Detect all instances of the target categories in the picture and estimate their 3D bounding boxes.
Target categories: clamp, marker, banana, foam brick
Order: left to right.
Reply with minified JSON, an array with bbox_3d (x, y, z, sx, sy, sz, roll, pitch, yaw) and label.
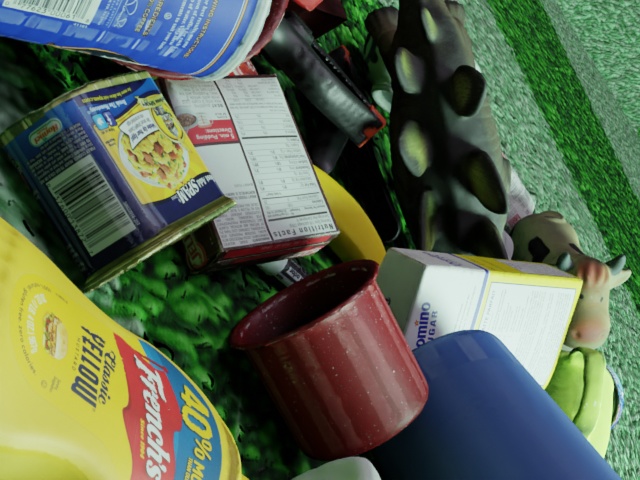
[{"bbox_3d":[-0.028,-0.144,0.757,0.210,0.036,0.164,46,13,-17],"label":"clamp"},{"bbox_3d":[-0.021,-0.195,0.875,0.078,0.051,0.053,-5,70,-66],"label":"foam brick"},{"bbox_3d":[-0.006,-0.018,0.733,0.197,0.037,0.069,26,60,-53],"label":"banana"},{"bbox_3d":[-0.002,0.038,0.695,0.121,0.020,0.020,43,29,-39],"label":"marker"},{"bbox_3d":[0.025,-0.081,0.866,0.120,0.039,0.171,50,31,-43],"label":"clamp"}]

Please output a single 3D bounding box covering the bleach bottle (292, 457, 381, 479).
[{"bbox_3d":[0.057,0.236,0.546,0.250,0.068,0.102,57,18,-20],"label":"bleach bottle"}]

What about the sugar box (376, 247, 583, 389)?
[{"bbox_3d":[0.105,0.059,0.747,0.175,0.093,0.048,8,13,-40],"label":"sugar box"}]

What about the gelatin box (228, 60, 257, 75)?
[{"bbox_3d":[-0.066,-0.102,0.700,0.089,0.030,0.073,57,23,-11],"label":"gelatin box"}]

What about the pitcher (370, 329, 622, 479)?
[{"bbox_3d":[0.126,0.178,0.627,0.144,0.149,0.243,2,42,-41],"label":"pitcher"}]

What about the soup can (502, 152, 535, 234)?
[{"bbox_3d":[0.173,-0.057,1.116,0.102,0.069,0.068,52,24,-24],"label":"soup can"}]

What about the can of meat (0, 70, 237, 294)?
[{"bbox_3d":[-0.097,-0.032,0.521,0.084,0.058,0.102,59,22,-4],"label":"can of meat"}]

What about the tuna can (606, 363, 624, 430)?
[{"bbox_3d":[0.243,0.149,1.012,0.033,0.086,0.086,9,57,-65],"label":"tuna can"}]

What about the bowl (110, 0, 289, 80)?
[{"bbox_3d":[-0.099,-0.162,0.610,0.161,0.055,0.162,6,77,-29],"label":"bowl"}]

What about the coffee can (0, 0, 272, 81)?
[{"bbox_3d":[-0.104,-0.137,0.500,0.140,0.103,0.103,6,55,-35],"label":"coffee can"}]

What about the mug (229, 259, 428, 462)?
[{"bbox_3d":[0.007,0.066,0.606,0.081,0.093,0.117,62,-2,-13],"label":"mug"}]

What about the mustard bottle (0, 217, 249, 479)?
[{"bbox_3d":[-0.085,0.077,0.421,0.191,0.058,0.096,46,25,-35],"label":"mustard bottle"}]

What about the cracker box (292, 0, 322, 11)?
[{"bbox_3d":[-0.075,-0.283,0.770,0.164,0.072,0.214,27,24,-56],"label":"cracker box"}]

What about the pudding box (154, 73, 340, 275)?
[{"bbox_3d":[-0.049,-0.041,0.621,0.089,0.039,0.113,-8,73,-42],"label":"pudding box"}]
